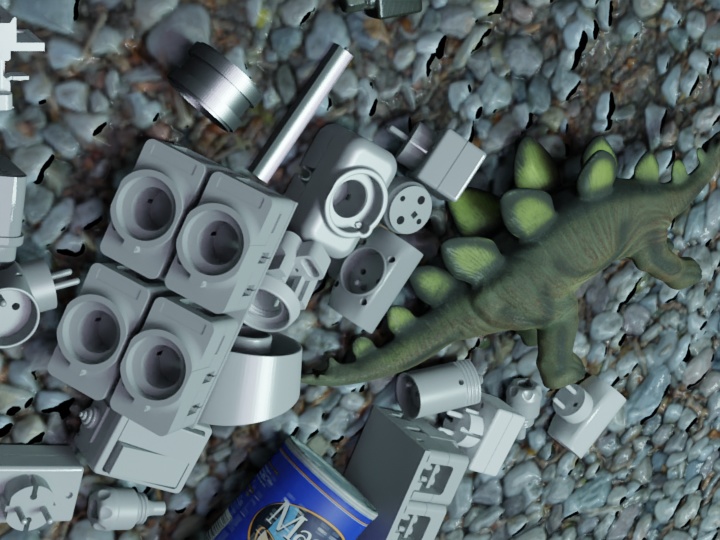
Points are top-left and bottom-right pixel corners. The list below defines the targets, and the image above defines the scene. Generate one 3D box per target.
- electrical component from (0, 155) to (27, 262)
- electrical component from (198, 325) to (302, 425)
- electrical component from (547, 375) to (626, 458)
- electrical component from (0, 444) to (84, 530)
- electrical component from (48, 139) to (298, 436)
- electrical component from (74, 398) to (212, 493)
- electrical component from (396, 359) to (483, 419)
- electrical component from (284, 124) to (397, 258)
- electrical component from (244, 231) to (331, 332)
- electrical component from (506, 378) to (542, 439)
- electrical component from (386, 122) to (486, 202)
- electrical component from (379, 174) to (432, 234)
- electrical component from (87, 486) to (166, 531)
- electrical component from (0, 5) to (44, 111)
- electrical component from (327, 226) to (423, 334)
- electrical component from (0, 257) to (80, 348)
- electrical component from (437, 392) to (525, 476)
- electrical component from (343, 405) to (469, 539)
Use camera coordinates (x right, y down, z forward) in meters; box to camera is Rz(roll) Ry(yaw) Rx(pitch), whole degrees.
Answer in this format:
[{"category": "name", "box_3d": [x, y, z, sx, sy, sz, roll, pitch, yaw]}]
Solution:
[{"category": "electrical component", "box_3d": [-0.278, -0.043, 0.688, 0.113, 0.078, 0.057, 2, 107, -33]}, {"category": "electrical component", "box_3d": [-0.094, 0.079, 0.844, 0.099, 0.099, 0.064, 3, 102, -33]}, {"category": "electrical component", "box_3d": [0.224, 0.142, 1.103, 0.077, 0.043, 0.079, -51, 127, -3]}, {"category": "electrical component", "box_3d": [-0.249, 0.167, 0.798, 0.083, 0.076, 0.047, 7, 106, -34]}, {"category": "electrical component", "box_3d": [-0.137, 0.012, 0.773, 0.186, 0.105, 0.060, -65, 168, 7]}, {"category": "electrical component", "box_3d": [-0.173, 0.129, 0.838, 0.096, 0.061, 0.061, 25, 96, -37]}, {"category": "electrical component", "box_3d": [0.079, 0.109, 0.998, 0.081, 0.043, 0.043, -9, 115, -29]}, {"category": "electrical component", "box_3d": [-0.017, -0.061, 0.854, 0.054, 0.059, 0.095, 26, 95, -37]}, {"category": "electrical component", "box_3d": [-0.068, 0.010, 0.830, 0.058, 0.078, 0.057, 60, 36, -35]}, {"category": "electrical component", "box_3d": [0.161, 0.140, 1.068, 0.035, 0.035, 0.061, -12, 118, -28]}, {"category": "electrical component", "box_3d": [0.054, -0.096, 0.885, 0.077, 0.066, 0.047, 33, 91, -8]}, {"category": "electrical component", "box_3d": [0.027, -0.057, 0.886, 0.045, 0.055, 0.045, -13, 116, -27]}, {"category": "electrical component", "box_3d": [-0.188, 0.194, 0.874, 0.061, 0.035, 0.035, 9, 105, -37]}, {"category": "electrical component", "box_3d": [-0.248, -0.135, 0.689, 0.081, 0.042, 0.063, -6, 115, -29]}, {"category": "electrical component", "box_3d": [0.000, 0.000, 0.880, 0.077, 0.079, 0.044, -57, 144, -1]}, {"category": "electrical component", "box_3d": [-0.234, 0.014, 0.740, 0.079, 0.077, 0.043, -17, 118, -26]}, {"category": "electrical component", "box_3d": [0.106, 0.152, 1.031, 0.077, 0.047, 0.065, 21, 98, -36]}, {"category": "electrical component", "box_3d": [0.030, 0.214, 0.984, 0.062, 0.089, 0.150, 16, 101, -36]}]
